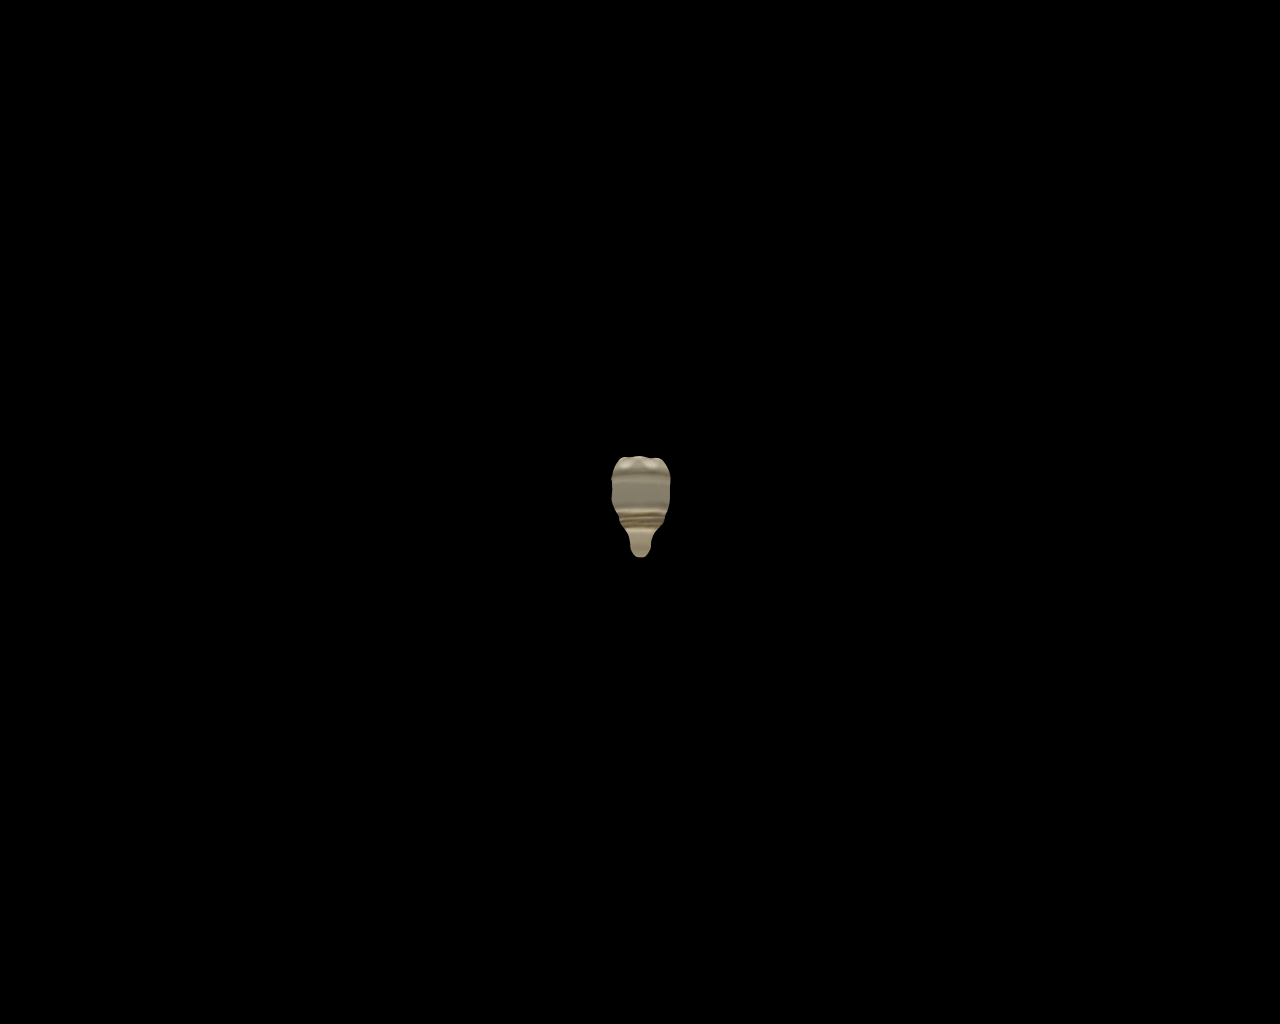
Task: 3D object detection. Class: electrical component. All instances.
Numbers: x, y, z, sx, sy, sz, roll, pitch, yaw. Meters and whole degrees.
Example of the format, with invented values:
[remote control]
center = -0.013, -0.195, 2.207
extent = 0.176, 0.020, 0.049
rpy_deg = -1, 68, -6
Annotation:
[electrical component]
center = 0.001, -0.003, 0.650
extent = 0.035, 0.061, 0.035
rpy_deg = 0, -5, 0
